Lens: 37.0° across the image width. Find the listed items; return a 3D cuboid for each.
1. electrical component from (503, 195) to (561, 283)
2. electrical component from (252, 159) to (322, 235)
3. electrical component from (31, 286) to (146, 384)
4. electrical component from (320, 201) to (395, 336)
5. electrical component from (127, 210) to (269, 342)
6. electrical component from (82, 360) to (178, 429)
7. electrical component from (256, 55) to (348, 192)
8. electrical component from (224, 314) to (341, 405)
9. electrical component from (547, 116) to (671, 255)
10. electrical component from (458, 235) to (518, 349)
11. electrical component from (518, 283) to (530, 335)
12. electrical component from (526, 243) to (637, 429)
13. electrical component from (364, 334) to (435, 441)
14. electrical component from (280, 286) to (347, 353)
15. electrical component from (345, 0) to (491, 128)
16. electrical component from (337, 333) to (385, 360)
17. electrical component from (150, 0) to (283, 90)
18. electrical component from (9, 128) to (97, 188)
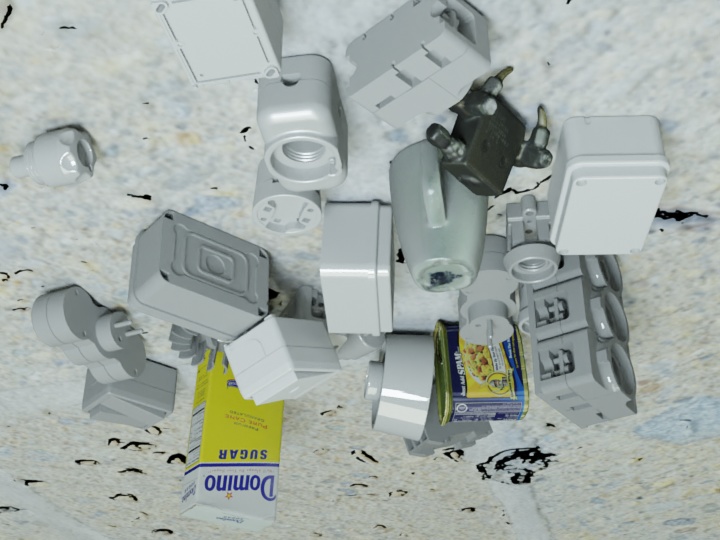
[{"bbox_3d":[0.146,-0.022,0.920,0.048,0.055,0.066,-4,148,5],"label":"electrical component"},{"bbox_3d":[-0.058,-0.062,0.862,0.055,0.047,0.055,0,148,0],"label":"electrical component"},{"bbox_3d":[-0.249,0.062,1.052,0.074,0.052,0.138,-13,146,20],"label":"electrical component"},{"bbox_3d":[0.000,0.000,0.933,0.057,0.078,0.113,1,148,4],"label":"electrical component"},{"bbox_3d":[-0.142,0.008,0.944,0.113,0.078,0.057,23,138,-32],"label":"electrical component"},{"bbox_3d":[-0.242,0.134,1.159,0.096,0.061,0.062,24,141,-33],"label":"electrical component"},{"bbox_3d":[-0.041,-0.102,0.787,0.054,0.059,0.095,-5,147,8],"label":"electrical component"},{"bbox_3d":[-0.063,0.083,0.969,0.062,0.061,0.096,-33,158,25],"label":"electrical component"},{"bbox_3d":[0.194,-0.064,0.853,0.078,0.057,0.113,-1,148,1],"label":"electrical component"},{"bbox_3d":[0.118,0.035,0.994,0.052,0.073,0.138,-3,148,3],"label":"electrical component"},{"bbox_3d":[0.168,0.033,1.017,0.040,0.046,0.040,0,148,0],"label":"electrical component"},{"bbox_3d":[0.197,0.050,0.946,0.062,0.150,0.089,-20,143,30],"label":"electrical component"},{"bbox_3d":[0.037,0.116,1.095,0.060,0.108,0.108,8,147,-3],"label":"electrical component"},{"bbox_3d":[-0.050,0.065,1.055,0.050,0.055,0.089,13,145,-19],"label":"electrical component"},{"bbox_3d":[0.041,-0.142,0.733,0.089,0.050,0.056,-28,138,36],"label":"electrical component"},{"bbox_3d":[-0.011,0.071,1.081,0.040,0.040,0.078,27,139,-36],"label":"electrical component"},{"bbox_3d":[-0.090,-0.170,0.677,0.062,0.061,0.096,-7,147,10],"label":"electrical component"},{"bbox_3d":[-0.239,-0.084,0.829,0.062,0.043,0.043,-9,147,17],"label":"electrical component"}]
